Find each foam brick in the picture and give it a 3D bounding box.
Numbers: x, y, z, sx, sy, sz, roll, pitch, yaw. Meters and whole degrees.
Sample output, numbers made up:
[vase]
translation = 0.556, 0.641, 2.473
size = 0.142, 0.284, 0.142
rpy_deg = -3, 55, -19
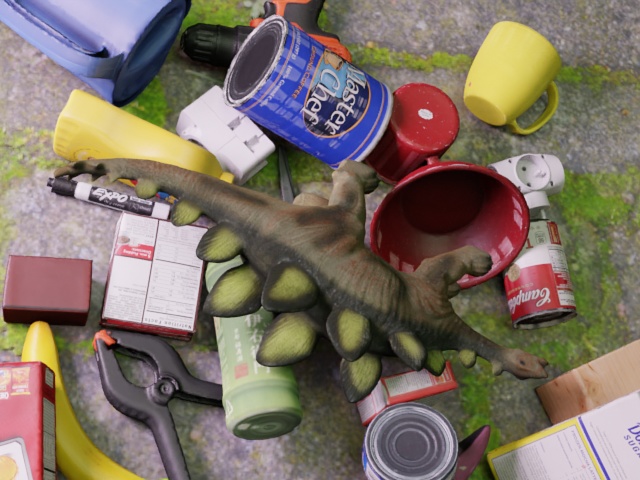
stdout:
[foam brick]
translation = -0.252, 0.048, 0.987
size = 0.078, 0.053, 0.051
rpy_deg = 4, 70, -15

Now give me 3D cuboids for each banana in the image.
[banana]
translation = -0.220, 0.167, 0.961
size = 0.069, 0.037, 0.198
rpy_deg = -36, 82, -23

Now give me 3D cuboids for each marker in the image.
[marker]
translation = -0.208, -0.041, 1.049
size = 0.121, 0.020, 0.020
rpy_deg = 16, 67, -10

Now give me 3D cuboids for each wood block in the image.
[wood block]
translation = 0.312, 0.217, 1.061
size = 0.090, 0.090, 0.206
rpy_deg = -20, 77, -21

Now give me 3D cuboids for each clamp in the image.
[clamp]
translation = -0.136, 0.140, 0.995
size = 0.120, 0.039, 0.171
rpy_deg = -38, 86, -35

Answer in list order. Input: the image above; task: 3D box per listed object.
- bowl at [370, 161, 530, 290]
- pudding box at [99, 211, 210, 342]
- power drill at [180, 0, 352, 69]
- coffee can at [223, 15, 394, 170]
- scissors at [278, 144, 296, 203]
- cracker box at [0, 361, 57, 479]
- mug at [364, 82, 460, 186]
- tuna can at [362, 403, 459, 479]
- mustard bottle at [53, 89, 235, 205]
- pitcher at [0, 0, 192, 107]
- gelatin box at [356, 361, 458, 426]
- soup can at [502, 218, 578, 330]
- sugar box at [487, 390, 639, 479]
[bowl]
translation = 0.128, -0.024, 1.083
size = 0.162, 0.162, 0.055
rpy_deg = 11, 37, -12
[pudding box]
translation = -0.158, 0.035, 1.026
size = 0.090, 0.039, 0.113
rpy_deg = 11, 70, -12
[power drill]
translation = -0.054, -0.260, 1.151
size = 0.184, 0.057, 0.187
rpy_deg = 8, 72, -16
[coffee can]
translation = -0.012, -0.146, 1.071
size = 0.140, 0.103, 0.102
rpy_deg = 29, 64, -28
[scissors]
translation = -0.007, 0.001, 1.092
size = 0.096, 0.016, 0.201
rpy_deg = 11, 68, -13
[cracker box]
translation = -0.304, 0.215, 0.886
size = 0.164, 0.072, 0.214
rpy_deg = -4, 74, -1
[mug]
translation = 0.099, -0.102, 1.122
size = 0.093, 0.082, 0.117
rpy_deg = -10, 74, -19
[tuna can]
translation = 0.081, 0.189, 0.954
size = 0.086, 0.034, 0.086
rpy_deg = -1, 54, 1
[mustard bottle]
translation = -0.159, -0.075, 1.033
size = 0.191, 0.096, 0.058
rpy_deg = 24, 66, -6
[pitcher]
translation = -0.262, -0.245, 1.045
size = 0.243, 0.149, 0.145
rpy_deg = 34, 77, 2
[gelatin box]
translation = 0.081, 0.147, 1.023
size = 0.073, 0.089, 0.030
rpy_deg = -11, 71, -19
[soup can]
translation = 0.225, 0.036, 1.114
size = 0.068, 0.069, 0.102
rpy_deg = -3, 71, -17
[sugar box]
translation = 0.251, 0.212, 1.003
size = 0.048, 0.176, 0.093
rpy_deg = -7, 70, -55
